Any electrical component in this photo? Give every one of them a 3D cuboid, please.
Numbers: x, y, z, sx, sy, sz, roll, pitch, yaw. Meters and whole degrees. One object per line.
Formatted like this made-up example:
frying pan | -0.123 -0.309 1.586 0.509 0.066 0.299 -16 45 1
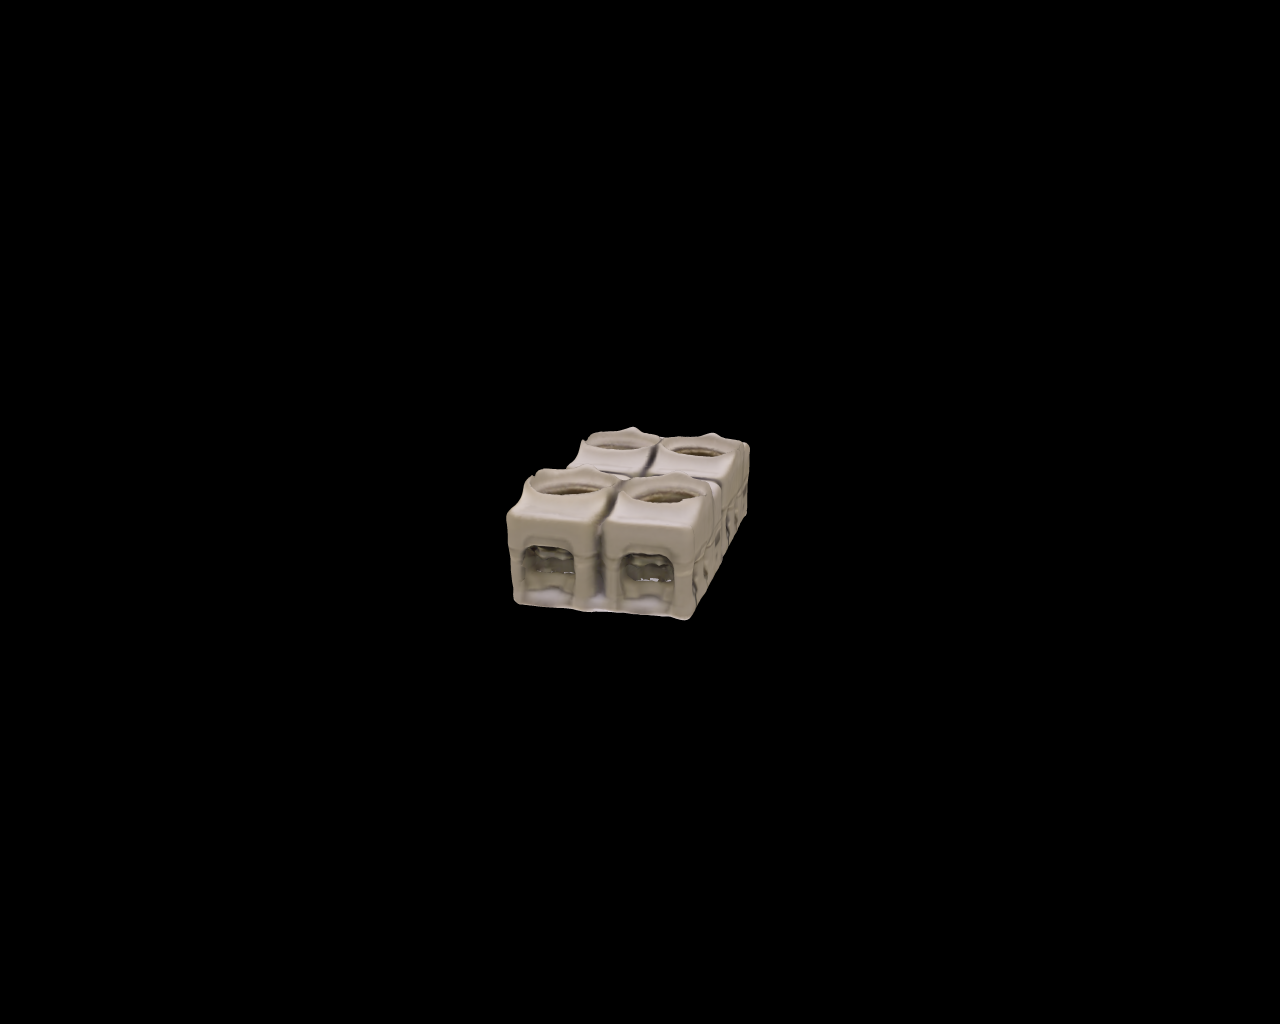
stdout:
electrical component | 0.001 -0.003 0.650 0.105 0.060 0.186 5 19 15
